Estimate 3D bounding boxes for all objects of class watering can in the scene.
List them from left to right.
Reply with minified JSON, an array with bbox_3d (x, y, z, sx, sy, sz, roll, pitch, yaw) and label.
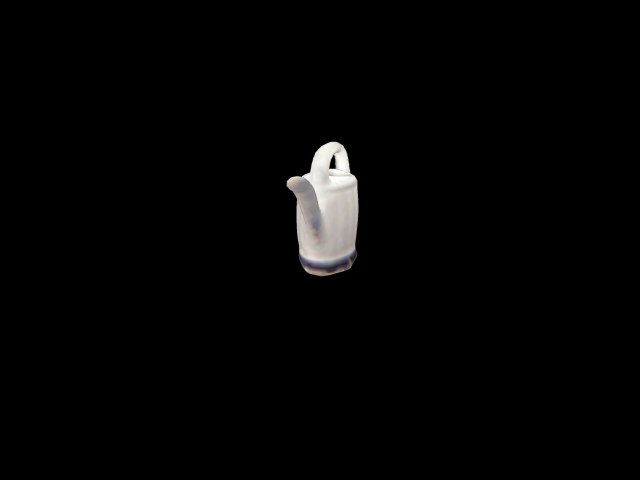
[{"bbox_3d":[0.003,-0.043,0.850,0.104,0.221,0.352,4,17,14],"label":"watering can"}]
